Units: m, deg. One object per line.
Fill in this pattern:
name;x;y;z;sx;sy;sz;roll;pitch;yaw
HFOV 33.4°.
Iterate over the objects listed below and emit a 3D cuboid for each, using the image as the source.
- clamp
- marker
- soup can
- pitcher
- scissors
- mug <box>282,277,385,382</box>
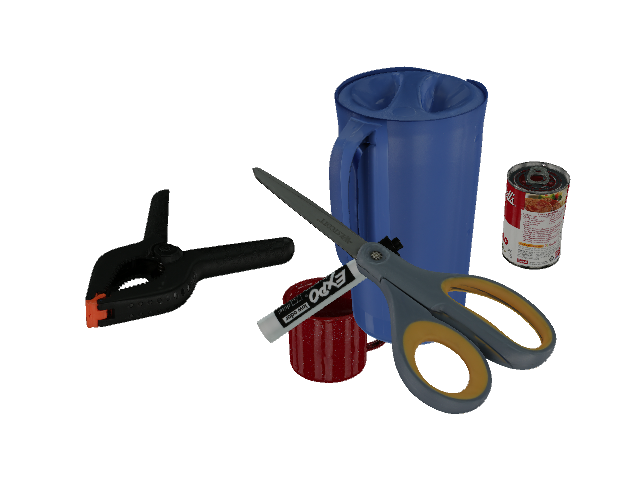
clamp;-0.149;0.017;0.989;0.165;0.036;0.209;25;37;31
marker;0.008;0.035;0.783;0.121;0.020;0.020;-34;-2;3
soup can;0.238;-0.028;1.186;0.068;0.102;0.068;-1;33;1
pitcher;0.075;-0.025;0.974;0.149;0.243;0.145;-5;28;-6
scissors;0.028;0.027;0.582;0.202;0.016;0.096;25;51;15
mug;0.020;0.094;1.118;0.117;0.081;0.093;-7;26;-12
